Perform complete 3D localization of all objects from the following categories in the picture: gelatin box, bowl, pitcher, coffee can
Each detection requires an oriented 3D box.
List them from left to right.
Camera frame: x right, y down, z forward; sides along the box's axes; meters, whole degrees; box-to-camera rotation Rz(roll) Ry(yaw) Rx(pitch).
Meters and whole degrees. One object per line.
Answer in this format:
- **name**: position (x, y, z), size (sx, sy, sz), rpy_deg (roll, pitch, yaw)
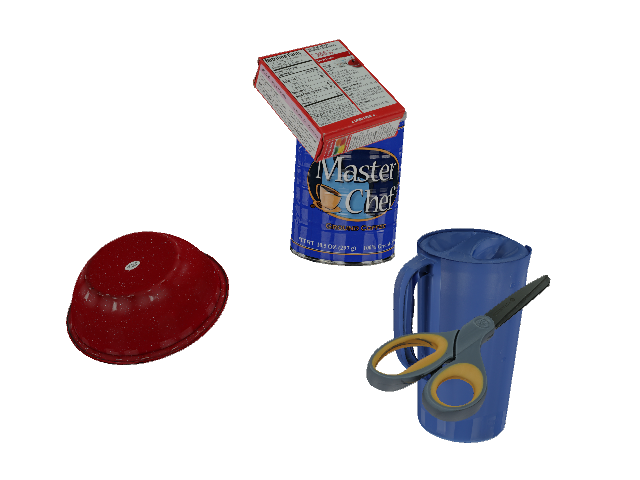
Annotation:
- **bowl**: position (-0.171, 0.041, 1.013), size (0.162, 0.055, 0.162), rpy_deg (-8, 41, 7)
- **gelatin box**: position (0.005, -0.102, 0.767), size (0.073, 0.089, 0.030), rpy_deg (-20, -34, -30)
- **coffee can**: position (0.025, -0.057, 1.014), size (0.103, 0.140, 0.103), rpy_deg (3, 15, -1)
- **pitcher**: position (0.167, 0.115, 1.275), size (0.149, 0.243, 0.145), rpy_deg (5, 18, 12)

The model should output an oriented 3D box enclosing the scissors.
- **scissors**: position (0.129, 0.081, 0.810), size (0.201, 0.016, 0.096), rpy_deg (-17, 42, -27)
